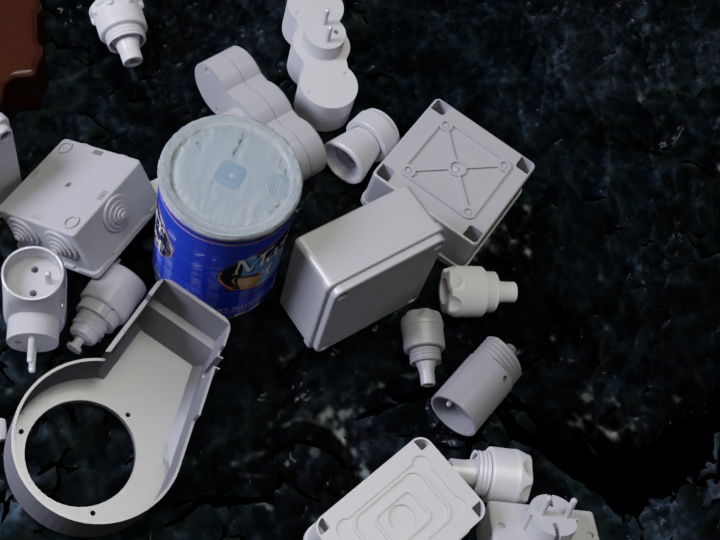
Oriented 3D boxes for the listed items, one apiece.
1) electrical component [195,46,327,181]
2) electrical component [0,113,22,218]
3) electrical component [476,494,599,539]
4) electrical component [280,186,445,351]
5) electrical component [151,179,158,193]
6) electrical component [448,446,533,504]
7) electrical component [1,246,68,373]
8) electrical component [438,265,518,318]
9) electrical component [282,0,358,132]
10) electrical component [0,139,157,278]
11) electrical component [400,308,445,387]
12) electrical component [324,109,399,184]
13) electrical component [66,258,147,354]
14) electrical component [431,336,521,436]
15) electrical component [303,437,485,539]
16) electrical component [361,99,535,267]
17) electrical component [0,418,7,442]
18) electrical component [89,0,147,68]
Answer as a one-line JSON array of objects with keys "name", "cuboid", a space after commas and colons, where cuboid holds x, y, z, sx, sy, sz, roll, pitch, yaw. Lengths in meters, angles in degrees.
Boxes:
[{"name": "electrical component", "cuboid": [-0.099, -0.122, 0.914, 0.074, 0.052, 0.138, -34, 75, -25]}, {"name": "electrical component", "cuboid": [-0.315, -0.068, 0.805, 0.056, 0.108, 0.109, 42, 62, 13]}, {"name": "electrical component", "cuboid": [0.137, 0.191, 0.789, 0.083, 0.075, 0.047, 8, 38, -9]}, {"name": "electrical component", "cuboid": [0.000, 0.000, 0.843, 0.109, 0.108, 0.056, -27, 70, -24]}, {"name": "electrical component", "cuboid": [-0.145, -0.077, 0.886, 0.062, 0.043, 0.043, -30, 74, -23]}, {"name": "electrical component", "cuboid": [0.098, 0.156, 0.823, 0.062, 0.043, 0.043, 8, 62, -7]}, {"name": "electrical component", "cuboid": [-0.239, 0.035, 0.788, 0.043, 0.077, 0.079, 2, 63, -13]}, {"name": "electrical component", "cuboid": [0.099, 0.018, 0.893, 0.062, 0.043, 0.043, 1, 63, -13]}, {"name": "electrical component", "cuboid": [-0.034, -0.200, 0.957, 0.052, 0.073, 0.138, -3, 64, -14]}, {"name": "electrical component", "cuboid": [-0.217, -0.050, 0.833, 0.100, 0.048, 0.099, 18, 57, 28]}, {"name": "electrical component", "cuboid": [0.052, 0.063, 0.865, 0.035, 0.035, 0.061, 1, 66, -13]}, {"name": "electrical component", "cuboid": [0.002, -0.108, 0.935, 0.045, 0.045, 0.055, 40, 61, 9]}, {"name": "electrical component", "cuboid": [-0.197, 0.030, 0.821, 0.040, 0.040, 0.078, 29, 61, 3]}, {"name": "electrical component", "cuboid": [0.098, 0.089, 0.857, 0.043, 0.043, 0.081, 41, 62, 9]}, {"name": "electrical component", "cuboid": [0.024, 0.187, 0.782, 0.113, 0.057, 0.078, -35, 76, -26]}, {"name": "electrical component", "cuboid": [0.076, -0.073, 0.927, 0.109, 0.056, 0.108, 36, 61, 6]}, {"name": "electrical component", "cuboid": [-0.288, 0.099, 0.763, 0.066, 0.048, 0.055, -8, 73, -17]}, {"name": "electrical component", "cuboid": [-0.206, -0.208, 0.939, 0.048, 0.048, 0.062, -14, 74, -19]}]
